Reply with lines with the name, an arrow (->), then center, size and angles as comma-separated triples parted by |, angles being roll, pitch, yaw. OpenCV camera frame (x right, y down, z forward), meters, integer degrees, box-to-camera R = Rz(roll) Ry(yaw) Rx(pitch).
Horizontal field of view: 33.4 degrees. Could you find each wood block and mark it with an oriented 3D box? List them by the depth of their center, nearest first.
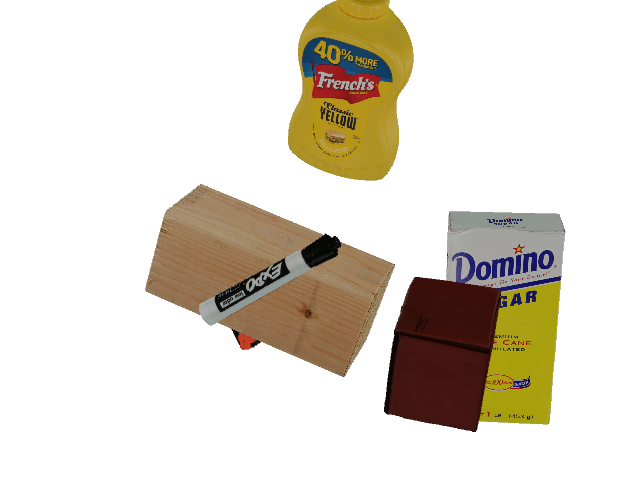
wood block -> -0.048, 0.036, 1.009 | 0.206, 0.091, 0.090 | 23, 26, 9

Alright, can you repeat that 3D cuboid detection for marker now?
marker -> -0.038, 0.029, 0.804 | 0.121, 0.020, 0.020 | -29, -8, 15

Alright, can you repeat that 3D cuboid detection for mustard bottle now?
mustard bottle -> 0.028, -0.143, 0.895 | 0.096, 0.192, 0.058 | 21, 45, 13

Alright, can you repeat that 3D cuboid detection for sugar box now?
sugar box -> 0.149, 0.065, 0.885 | 0.093, 0.176, 0.048 | 1, 23, 5

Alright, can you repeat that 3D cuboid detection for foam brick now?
foam brick -> 0.069, 0.061, 0.594 | 0.053, 0.051, 0.078 | 9, 23, 11

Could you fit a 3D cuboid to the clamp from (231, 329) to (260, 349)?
clamp -> -0.054, 0.061, 1.246 | 0.120, 0.039, 0.171 | -3, 40, 9
